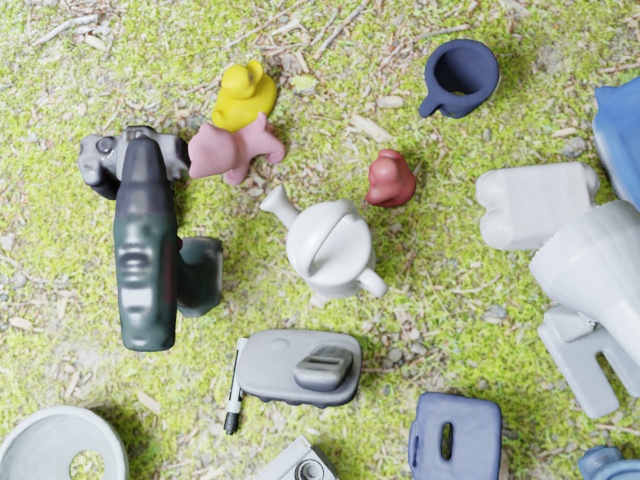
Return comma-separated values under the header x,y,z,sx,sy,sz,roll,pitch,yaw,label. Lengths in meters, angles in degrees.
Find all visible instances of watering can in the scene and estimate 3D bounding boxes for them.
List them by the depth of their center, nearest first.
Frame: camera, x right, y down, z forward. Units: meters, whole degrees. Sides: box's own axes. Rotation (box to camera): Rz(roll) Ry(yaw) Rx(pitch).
x,y,z,sx,sy,sz,roll,pitch,yaw,label
0.005,0.004,0.667,0.172,0.194,0.101,17,79,11,watering can

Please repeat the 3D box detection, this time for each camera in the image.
x,y,z,sx,sy,sz,roll,pitch,yaw,label
-0.249,-0.075,0.764,0.143,0.101,0.137,-3,76,6,camera

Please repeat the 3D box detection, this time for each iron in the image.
x,y,z,sx,sy,sz,roll,pitch,yaw,label
0.423,-0.095,0.668,0.118,0.141,0.258,-16,75,3,iron

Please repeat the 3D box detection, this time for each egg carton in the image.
x,y,z,sx,sy,sz,roll,pitch,yaw,label
0.272,-0.041,0.711,0.150,0.069,0.107,-6,76,5,egg carton

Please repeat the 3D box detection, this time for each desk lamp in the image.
x,y,z,sx,sy,sz,roll,pitch,yaw,label
0.309,0.080,0.604,0.118,0.214,0.203,-27,75,0,desk lamp

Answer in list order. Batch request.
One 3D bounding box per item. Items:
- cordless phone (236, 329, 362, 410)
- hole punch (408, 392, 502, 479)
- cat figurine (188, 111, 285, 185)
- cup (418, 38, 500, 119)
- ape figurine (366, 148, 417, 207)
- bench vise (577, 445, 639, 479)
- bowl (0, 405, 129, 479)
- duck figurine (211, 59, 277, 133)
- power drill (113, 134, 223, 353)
x,y,z,sx,sy,sz,roll,pitch,yaw,label
-0.029,0.142,0.643,0.147,0.185,0.094,0,77,7,cordless phone
0.151,0.231,0.650,0.101,0.091,0.109,5,77,8,hole punch
-0.117,-0.125,0.752,0.128,0.118,0.067,-33,75,-1,cat figurine
0.171,-0.189,0.744,0.091,0.095,0.118,43,85,14,cup
0.086,-0.081,0.731,0.076,0.092,0.078,35,83,13,ape figurine
0.344,0.306,0.543,0.121,0.220,0.207,-37,75,-2,bench vise
-0.301,0.286,0.699,0.167,0.075,0.167,-1,77,6,bowl
-0.111,-0.202,0.786,0.077,0.086,0.104,43,85,14,duck figurine
-0.180,0.018,0.678,0.075,0.208,0.229,-3,76,6,power drill
